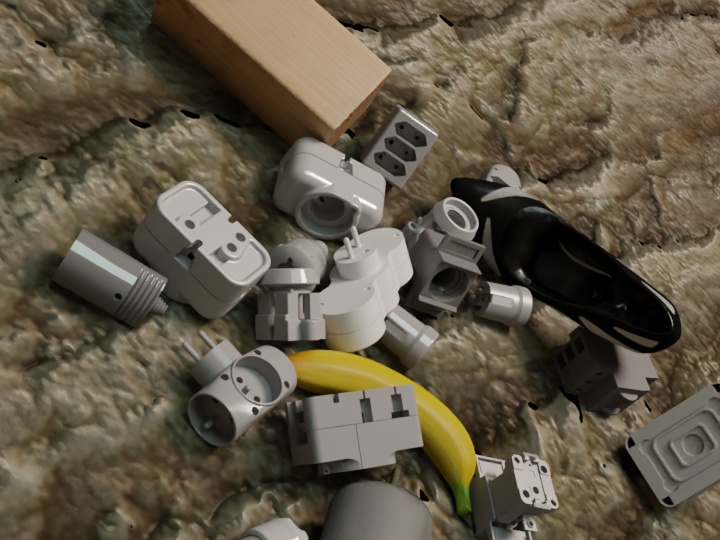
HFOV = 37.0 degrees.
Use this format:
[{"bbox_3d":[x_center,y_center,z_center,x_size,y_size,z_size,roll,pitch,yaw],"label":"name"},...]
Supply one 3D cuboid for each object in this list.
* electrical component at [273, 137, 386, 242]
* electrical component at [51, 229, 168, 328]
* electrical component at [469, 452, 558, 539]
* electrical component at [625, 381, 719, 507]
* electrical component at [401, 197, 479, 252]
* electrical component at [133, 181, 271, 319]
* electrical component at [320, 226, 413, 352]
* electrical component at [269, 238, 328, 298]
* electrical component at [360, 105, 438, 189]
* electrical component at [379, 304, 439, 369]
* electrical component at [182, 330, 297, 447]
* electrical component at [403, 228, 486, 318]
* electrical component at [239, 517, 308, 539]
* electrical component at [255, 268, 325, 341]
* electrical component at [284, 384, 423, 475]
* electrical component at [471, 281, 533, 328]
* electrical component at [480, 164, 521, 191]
[{"bbox_3d":[-0.027,-0.067,0.968,0.095,0.053,0.059,27,42,-19],"label":"electrical component"},{"bbox_3d":[-0.177,0.009,0.780,0.081,0.043,0.043,32,40,-13],"label":"electrical component"},{"bbox_3d":[0.122,0.182,0.860,0.042,0.064,0.081,17,45,-30],"label":"electrical component"},{"bbox_3d":[0.316,0.161,0.999,0.057,0.113,0.078,9,47,-60],"label":"electrical component"},{"bbox_3d":[0.081,-0.037,1.029,0.066,0.055,0.048,29,41,-17],"label":"electrical component"},{"bbox_3d":[-0.125,-0.013,0.831,0.095,0.059,0.054,45,39,2],"label":"electrical component"},{"bbox_3d":[0.000,0.000,0.903,0.138,0.052,0.073,-60,140,-53],"label":"electrical component"},{"bbox_3d":[-0.048,-0.007,0.905,0.048,0.048,0.062,45,32,2],"label":"electrical component"},{"bbox_3d":[0.037,-0.126,1.073,0.047,0.065,0.076,33,11,-12],"label":"electrical component"},{"bbox_3d":[0.038,0.056,0.923,0.046,0.040,0.040,39,39,4],"label":"electrical component"},{"bbox_3d":[-0.097,0.077,0.785,0.079,0.044,0.077,47,39,5],"label":"electrical component"},{"bbox_3d":[0.072,-0.002,0.977,0.042,0.081,0.063,19,26,-27],"label":"electrical component"},{"bbox_3d":[-0.066,0.191,0.709,0.062,0.043,0.043,-11,63,-44],"label":"electrical component"},{"bbox_3d":[-0.056,0.027,0.847,0.048,0.066,0.055,0,88,-40],"label":"electrical component"},{"bbox_3d":[-0.004,0.119,0.800,0.089,0.050,0.055,-4,80,-27],"label":"electrical component"},{"bbox_3d":[0.135,0.032,1.027,0.046,0.040,0.040,13,47,-24],"label":"electrical component"},{"bbox_3d":[0.152,-0.062,1.122,0.079,0.043,0.077,38,39,-6],"label":"electrical component"}]
